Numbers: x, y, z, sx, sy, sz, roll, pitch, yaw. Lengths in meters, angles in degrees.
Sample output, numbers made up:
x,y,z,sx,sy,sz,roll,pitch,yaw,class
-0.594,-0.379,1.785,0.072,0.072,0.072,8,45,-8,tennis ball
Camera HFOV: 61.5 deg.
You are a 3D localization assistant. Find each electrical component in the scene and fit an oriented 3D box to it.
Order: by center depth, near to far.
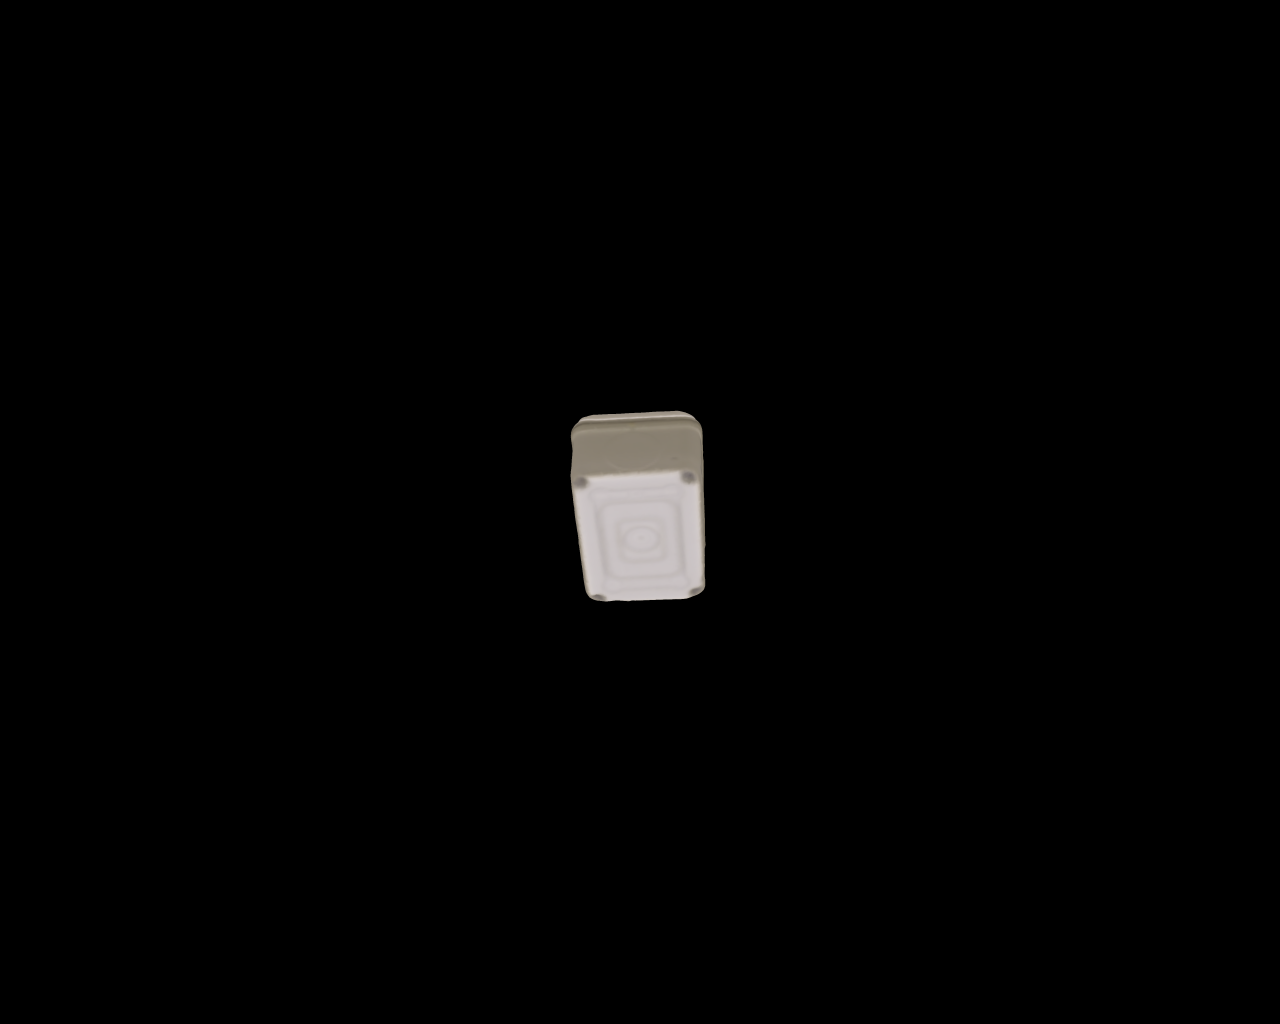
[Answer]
x,y,z,sx,sy,sz,roll,pitch,yaw,class
0.001,-0.003,0.650,0.078,0.113,0.057,-2,43,2,electrical component
